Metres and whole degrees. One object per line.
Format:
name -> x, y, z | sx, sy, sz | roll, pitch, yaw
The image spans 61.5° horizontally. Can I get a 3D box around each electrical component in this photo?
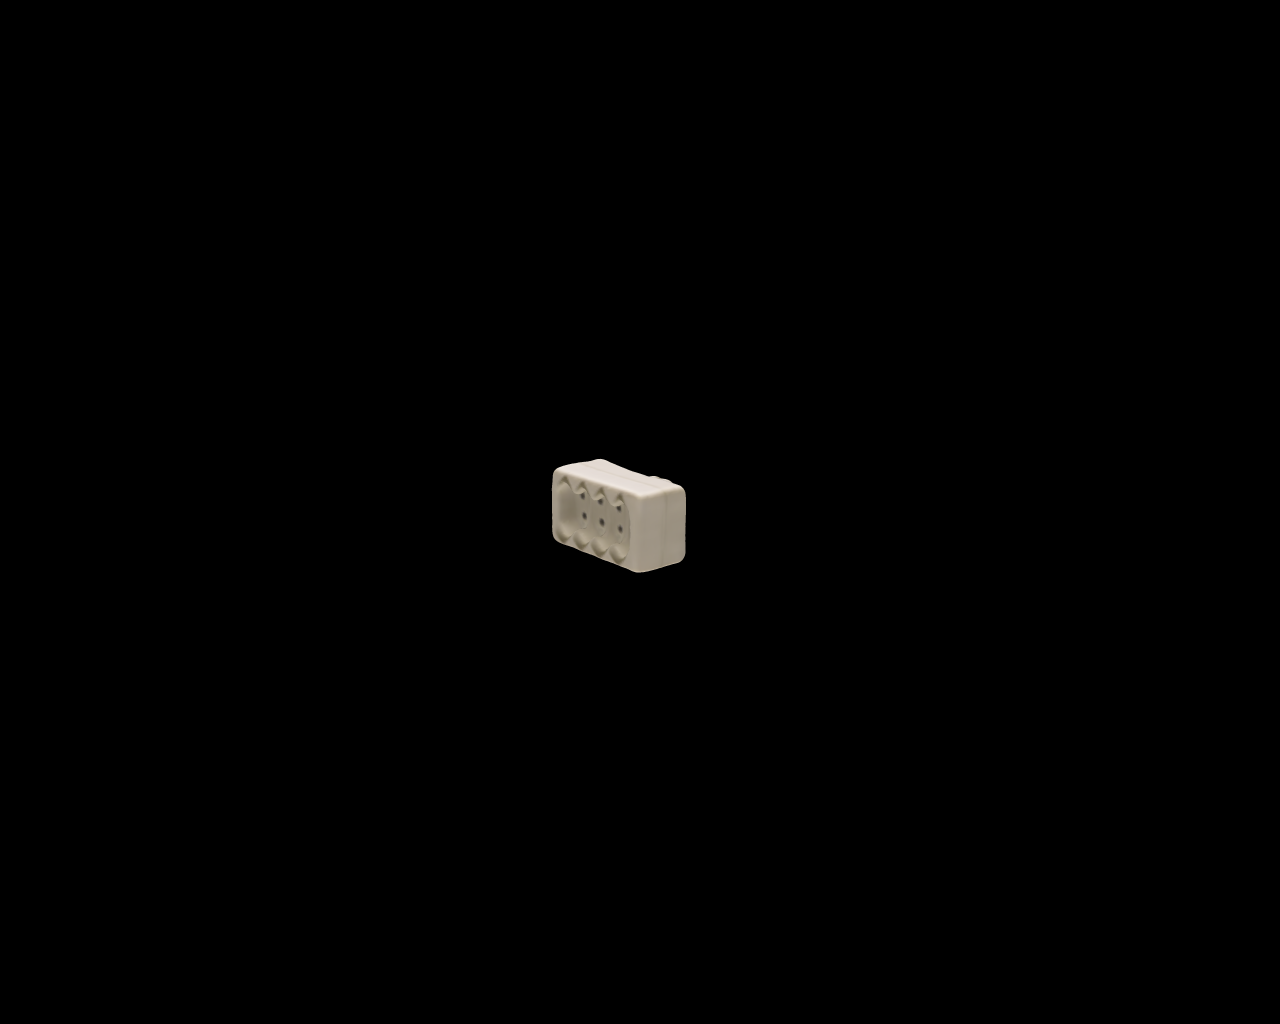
electrical component -> 0.001, -0.003, 0.650 | 0.076, 0.047, 0.083 | -14, 22, -38
